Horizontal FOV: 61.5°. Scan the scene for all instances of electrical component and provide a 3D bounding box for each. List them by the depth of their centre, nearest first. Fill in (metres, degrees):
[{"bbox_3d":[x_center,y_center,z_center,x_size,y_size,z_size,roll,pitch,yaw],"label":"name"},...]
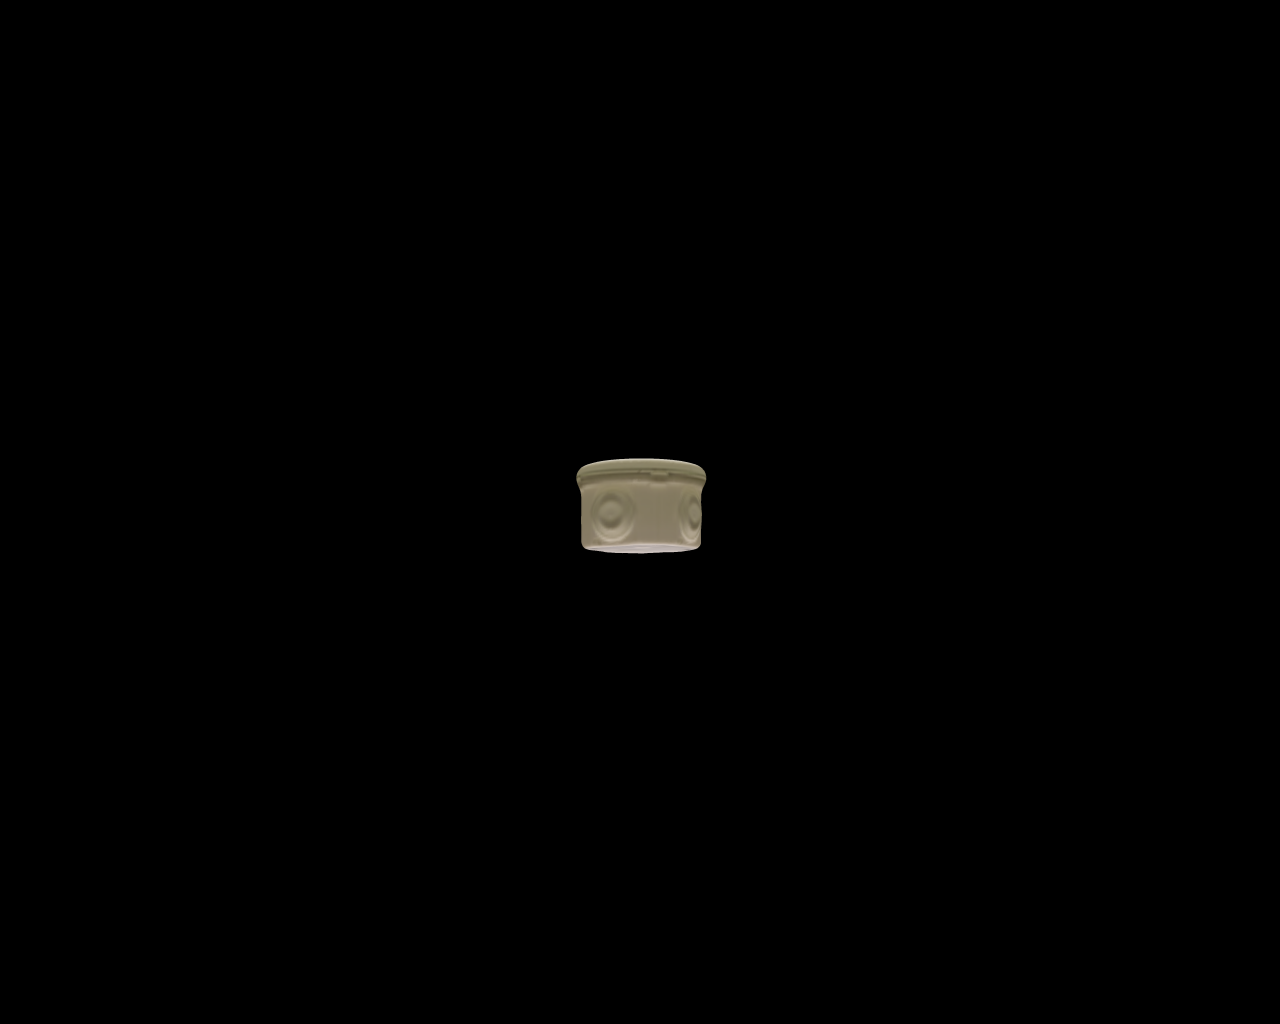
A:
[{"bbox_3d":[0.001,-0.003,0.650,0.080,0.051,0.080,0,-6,0],"label":"electrical component"}]
